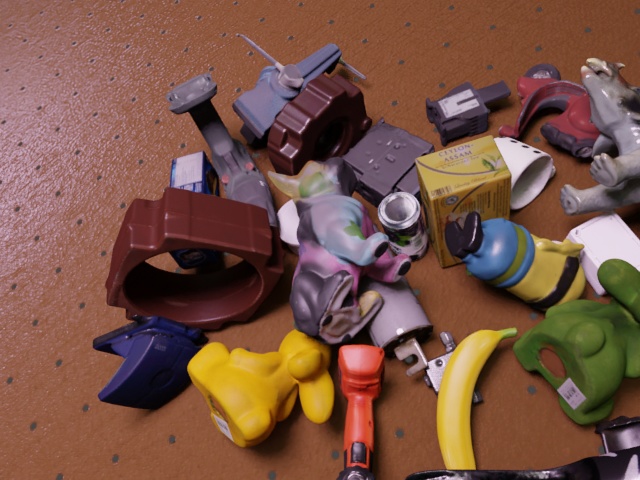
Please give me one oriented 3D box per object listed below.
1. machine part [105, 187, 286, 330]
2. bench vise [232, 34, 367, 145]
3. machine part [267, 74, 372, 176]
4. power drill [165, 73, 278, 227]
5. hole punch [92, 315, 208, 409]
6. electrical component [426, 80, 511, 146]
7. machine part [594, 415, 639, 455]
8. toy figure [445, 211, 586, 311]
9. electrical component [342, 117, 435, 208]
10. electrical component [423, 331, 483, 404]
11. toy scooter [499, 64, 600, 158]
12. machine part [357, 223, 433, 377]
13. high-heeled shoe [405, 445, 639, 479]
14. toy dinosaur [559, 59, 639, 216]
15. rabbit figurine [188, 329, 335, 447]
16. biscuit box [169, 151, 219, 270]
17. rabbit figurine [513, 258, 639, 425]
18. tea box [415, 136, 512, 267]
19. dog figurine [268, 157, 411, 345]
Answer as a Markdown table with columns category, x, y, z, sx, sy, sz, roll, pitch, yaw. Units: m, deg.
| category | x | y | z | sx | sy | sz | roll | pitch | yaw |
| --- | --- | --- | --- | --- | --- | --- | --- | --- | --- |
| machine part | -0.163 | 0.031 | 0.703 | 0.201 | 0.201 | 0.087 | 12 | 49 | -26 |
| bench vise | -0.041 | -0.245 | 0.850 | 0.129 | 0.223 | 0.240 | 44 | 67 | 6 |
| machine part | 0.002 | -0.154 | 0.798 | 0.056 | 0.179 | 0.179 | 38 | 77 | 26 |
| power drill | -0.136 | -0.130 | 0.787 | 0.086 | 0.207 | 0.232 | -34 | 36 | 1 |
| hole punch | -0.223 | 0.162 | 0.711 | 0.116 | 0.142 | 0.092 | -27 | 56 | 16 |
| electrical component | 0.230 | -0.203 | 0.831 | 0.119 | 0.047 | 0.075 | -23 | 59 | 2 |
| machine part | 0.328 | 0.255 | 0.559 | 0.084 | 0.039 | 0.139 | -8 | 62 | 17 |
| toy figure | 0.236 | 0.028 | 0.648 | 0.180 | 0.082 | 0.089 | 18 | 88 | -21 |
| electrical component | 0.108 | -0.108 | 0.807 | 0.134 | 0.058 | 0.115 | 36 | 78 | 29 |
| electrical component | 0.159 | 0.162 | 0.662 | 0.063 | 0.021 | 0.094 | -23 | 66 | 3 |
| toy scooter | 0.340 | -0.172 | 0.769 | 0.135 | 0.075 | 0.184 | -41 | 57 | -10 |
| machine part | 0.078 | 0.063 | 0.710 | 0.079 | 0.079 | 0.243 | -26 | 57 | 0 |
| high-heeled shoe | 0.208 | 0.234 | 0.535 | 0.145 | 0.086 | 0.248 | 44 | 107 | -1 |
| toy dinosaur | 0.415 | -0.047 | 0.576 | 0.192 | 0.131 | 0.405 | -23 | 49 | -10 |
| rabbit figurine | -0.051 | 0.161 | 0.657 | 0.173 | 0.121 | 0.162 | -28 | 11 | -34 |
| biscuit box | -0.195 | -0.049 | 0.833 | 0.059 | 0.062 | 0.203 | -15 | 47 | 6 |
| rabbit figurine | 0.323 | 0.092 | 0.600 | 0.170 | 0.158 | 0.121 | -26 | 47 | -17 |
| tea box | 0.183 | -0.042 | 0.682 | 0.098 | 0.169 | 0.068 | -16 | 55 | 5 |
| dog figurine | -0.001 | -0.002 | 0.675 | 0.191 | 0.108 | 0.219 | -52 | 50 | 8 |
